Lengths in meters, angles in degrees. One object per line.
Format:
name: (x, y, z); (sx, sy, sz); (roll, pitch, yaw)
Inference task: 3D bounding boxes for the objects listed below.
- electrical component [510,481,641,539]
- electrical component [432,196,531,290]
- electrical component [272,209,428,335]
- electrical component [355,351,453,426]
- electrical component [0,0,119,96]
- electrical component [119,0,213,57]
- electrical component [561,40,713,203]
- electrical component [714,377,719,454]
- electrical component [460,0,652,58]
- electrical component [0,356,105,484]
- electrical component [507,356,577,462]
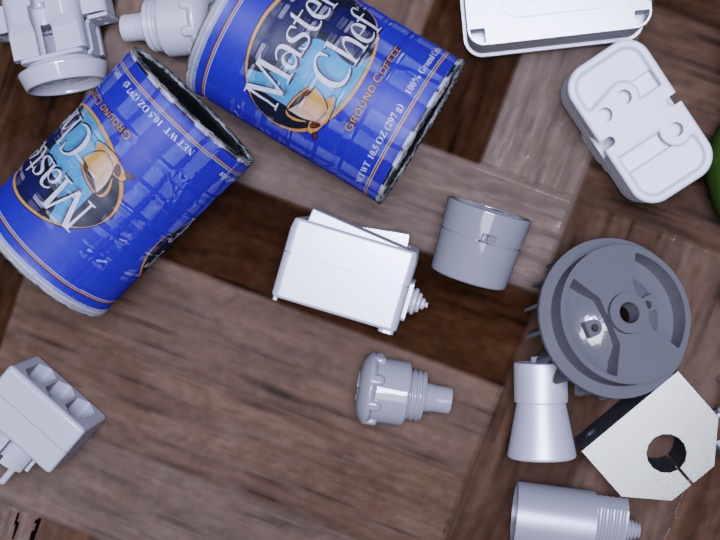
electrical component: (0.141, 0.164, 0.698); (0.081, 0.043, 0.043); (7, 95, 4)
electrical component: (0.076, -0.017, 0.687); (0.055, 0.055, 0.047); (17, 99, 4)
electrical component: (0.000, 0.000, 0.689); (0.096, 0.062, 0.061); (16, 95, 4)
electrical component: (0.029, 0.081, 0.703); (0.062, 0.048, 0.048); (9, 95, -3)
electrical component: (-0.196, -0.147, 0.699); (0.078, 0.058, 0.057); (-12, 90, 6)
electrical component: (-0.125, -0.160, 0.699); (0.062, 0.048, 0.048); (-3, 94, 12)
electrical component: (0.170, -0.091, 0.670); (0.054, 0.059, 0.095); (-34, 91, 6)
electrical component: (0.263, 0.090, 0.684); (0.081, 0.042, 0.063); (-21, 90, 5)
electrical component: (0.119, -0.178, 0.669); (0.113, 0.057, 0.078); (-5, 93, 5)
electrical component: (-0.226, 0.110, 0.724); (0.066, 0.047, 0.076); (41, 96, 1)
electrical component: (0.117, 0.089, 0.697); (0.044, 0.044, 0.065); (-1, 89, 5)
